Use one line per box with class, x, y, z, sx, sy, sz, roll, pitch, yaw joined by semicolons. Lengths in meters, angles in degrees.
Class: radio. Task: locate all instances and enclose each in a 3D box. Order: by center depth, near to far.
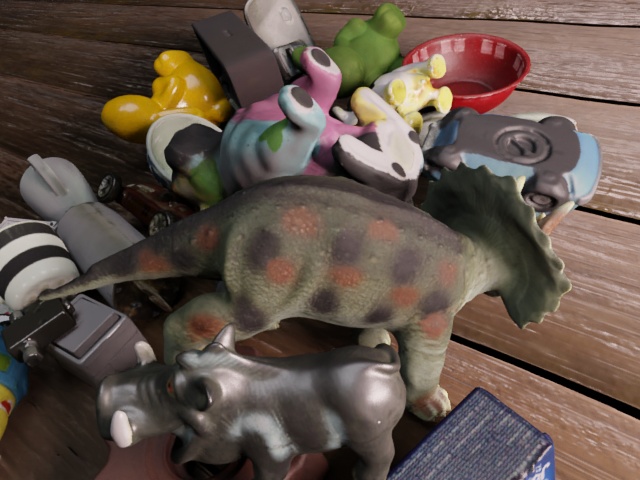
radio;-0.118;-0.250;0.815;0.073;0.130;0.230;-25;42;-7

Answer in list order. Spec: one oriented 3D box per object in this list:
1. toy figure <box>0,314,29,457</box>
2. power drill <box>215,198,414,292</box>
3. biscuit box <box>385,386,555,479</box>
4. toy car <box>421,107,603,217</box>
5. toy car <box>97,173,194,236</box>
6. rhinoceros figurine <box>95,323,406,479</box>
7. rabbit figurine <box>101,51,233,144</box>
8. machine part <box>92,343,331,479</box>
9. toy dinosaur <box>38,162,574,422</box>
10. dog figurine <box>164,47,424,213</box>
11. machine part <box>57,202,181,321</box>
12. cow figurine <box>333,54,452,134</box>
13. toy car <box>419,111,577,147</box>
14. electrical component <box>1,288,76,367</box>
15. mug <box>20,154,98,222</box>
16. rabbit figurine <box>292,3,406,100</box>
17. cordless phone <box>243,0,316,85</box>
toy figure;-0.324;0.150;0.491;0.089;0.082;0.180;-10;43;-1
power drill;-0.001;-0.002;0.552;0.207;0.085;0.232;-15;40;14
biscuit box;0.060;0.184;0.331;0.203;0.059;0.063;-36;43;-19
toy car;0.176;-0.058;0.520;0.162;0.102;0.109;12;51;17
toy car;-0.186;-0.033;0.629;0.202;0.089;0.053;31;97;41
rhinoceros figurine;-0.042;0.105;0.333;0.190;0.111;0.073;-4;42;8
rabbit figurine;-0.226;-0.181;0.792;0.173;0.121;0.162;-25;60;-37
machine part;-0.083;0.161;0.412;0.179;0.055;0.179;-10;40;9
toy dinosaur;0.009;0.015;0.392;0.405;0.192;0.131;9;25;-15
dog figurine;-0.038;-0.060;0.504;0.219;0.191;0.108;-35;31;41
machine part;-0.229;0.019;0.602;0.079;0.079;0.244;-40;46;-23
cow figurine;0.068;-0.146;0.606;0.167;0.068;0.098;-39;28;-32
toy car;0.183;-0.111;0.611;0.202;0.056;0.073;10;48;28
electrical component;-0.260;0.080;0.501;0.063;0.021;0.094;-37;36;-19
mug;-0.340;-0.060;0.714;0.081;0.109;0.107;-37;58;-27
rabbit figurine;0.037;-0.246;0.739;0.159;0.121;0.170;0;25;31
cordless phone;-0.068;-0.307;0.825;0.089;0.146;0.184;-23;18;14
